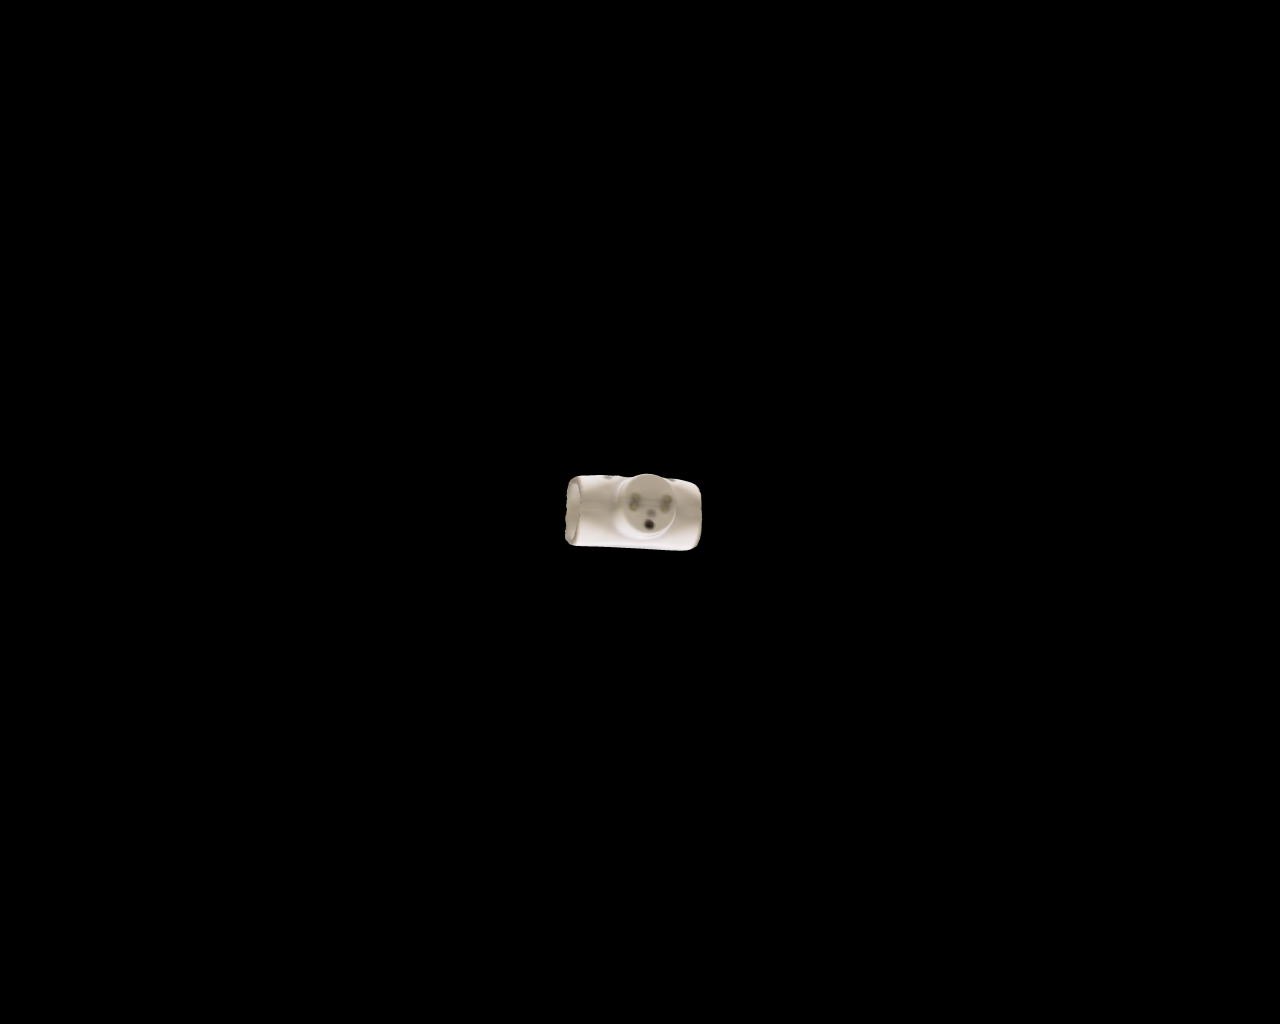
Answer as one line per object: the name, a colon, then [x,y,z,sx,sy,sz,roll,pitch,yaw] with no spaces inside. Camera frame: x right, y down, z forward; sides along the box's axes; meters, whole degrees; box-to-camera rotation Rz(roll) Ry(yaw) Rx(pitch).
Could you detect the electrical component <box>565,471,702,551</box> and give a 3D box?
electrical component: [0.001,-0.003,0.650,0.077,0.044,0.079,3,-11,-16]
